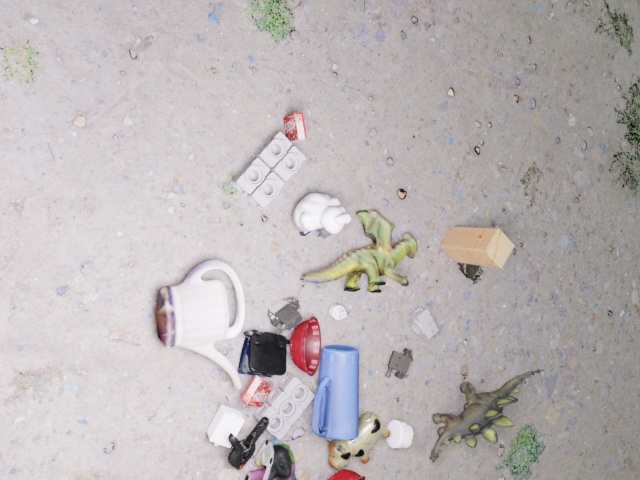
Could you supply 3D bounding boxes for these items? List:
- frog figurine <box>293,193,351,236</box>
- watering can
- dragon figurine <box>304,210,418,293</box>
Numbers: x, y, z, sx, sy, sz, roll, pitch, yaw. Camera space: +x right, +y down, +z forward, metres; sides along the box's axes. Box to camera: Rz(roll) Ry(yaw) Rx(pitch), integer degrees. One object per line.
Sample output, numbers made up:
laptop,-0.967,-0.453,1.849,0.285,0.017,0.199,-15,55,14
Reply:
frog figurine,0.004,-0.071,1.417,0.138,0.159,0.122,-23,101,-25
watering can,-0.294,0.225,1.298,0.225,0.104,0.347,-4,93,-26
dragon figurine,0.140,0.028,1.539,0.409,0.120,0.246,9,70,-28
